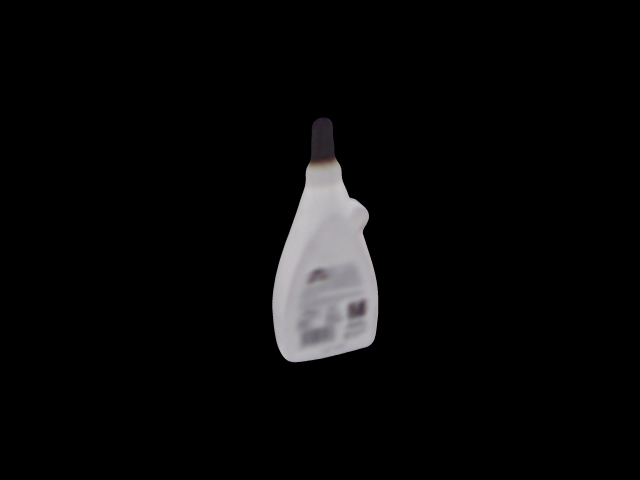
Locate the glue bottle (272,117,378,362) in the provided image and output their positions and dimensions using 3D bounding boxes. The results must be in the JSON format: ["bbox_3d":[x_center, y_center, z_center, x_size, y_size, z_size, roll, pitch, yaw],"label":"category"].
[{"bbox_3d":[0.004,0.001,0.400,0.078,0.173,0.037,-8,26,-18],"label":"glue bottle"}]
